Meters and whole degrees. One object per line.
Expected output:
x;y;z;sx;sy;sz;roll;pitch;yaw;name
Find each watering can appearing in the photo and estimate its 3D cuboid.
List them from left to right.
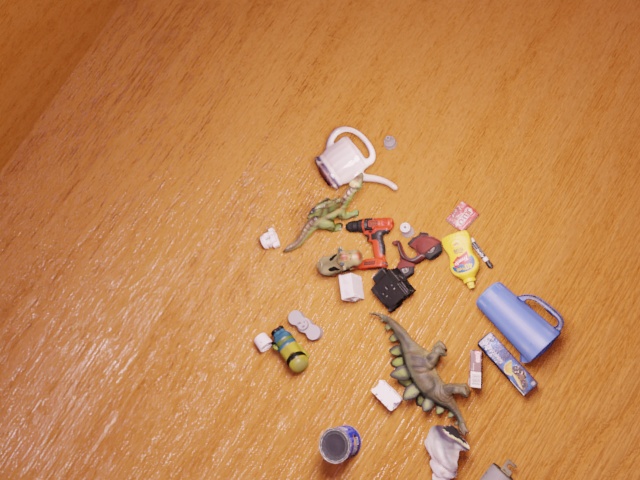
0.120;-0.271;1.934;0.223;0.103;0.353;-36;68;6;watering can

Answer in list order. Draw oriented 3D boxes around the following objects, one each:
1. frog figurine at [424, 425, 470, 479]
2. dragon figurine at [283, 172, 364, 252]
0.366;0.651;1.559;0.159;0.121;0.139;-61;33;4;frog figurine
0.006;-0.093;1.846;0.410;0.240;0.123;-39;72;1;dragon figurine
